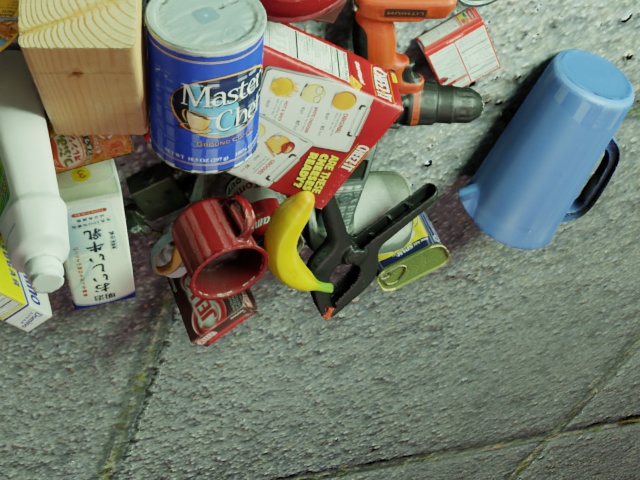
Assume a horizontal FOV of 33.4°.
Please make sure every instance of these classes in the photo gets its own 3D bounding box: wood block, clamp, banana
[{"bbox_3d":[-0.197,-0.165,0.921,0.090,0.090,0.206,-1,167,-7],"label":"wood block"},{"bbox_3d":[0.030,0.006,1.277,0.164,0.036,0.210,11,122,-32],"label":"clamp"},{"bbox_3d":[-0.030,0.006,1.194,0.069,0.037,0.198,-14,148,-1],"label":"banana"}]

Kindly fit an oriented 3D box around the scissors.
[{"bbox_3d":[-0.131,-0.026,1.220,0.096,0.016,0.202,3,139,-38],"label":"scissors"}]

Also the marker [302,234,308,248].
[{"bbox_3d":[-0.009,0.002,1.410,0.120,0.020,0.020,-1,141,-30],"label":"marker"}]

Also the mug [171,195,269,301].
[{"bbox_3d":[-0.109,-0.001,1.178,0.093,0.081,0.117,1,138,-39],"label":"mug"}]

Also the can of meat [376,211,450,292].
[{"bbox_3d":[0.110,0.007,1.429,0.102,0.084,0.057,-28,146,8],"label":"can of meat"}]

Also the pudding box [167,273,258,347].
[{"bbox_3d":[-0.137,0.064,1.337,0.090,0.113,0.039,-35,148,19],"label":"pudding box"}]

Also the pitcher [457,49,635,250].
[{"bbox_3d":[0.295,-0.112,1.333,0.149,0.145,0.243,-36,160,-45],"label":"pitcher"}]

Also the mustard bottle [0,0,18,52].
[{"bbox_3d":[-0.292,-0.207,0.911,0.096,0.058,0.192,-4,144,-48],"label":"mustard bottle"}]

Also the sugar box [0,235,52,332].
[{"bbox_3d":[-0.372,0.029,1.169,0.048,0.093,0.176,-33,146,15],"label":"sugar box"}]

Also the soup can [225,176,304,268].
[{"bbox_3d":[-0.066,-0.027,1.260,0.068,0.102,0.068,-16,146,-11],"label":"soup can"}]

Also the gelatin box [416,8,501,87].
[{"bbox_3d":[0.156,-0.211,1.198,0.073,0.030,0.089,-29,145,7],"label":"gelatin box"}]

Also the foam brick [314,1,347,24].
[{"bbox_3d":[-0.016,-0.249,1.022,0.078,0.051,0.053,3,138,-33],"label":"foam brick"}]

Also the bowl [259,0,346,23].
[{"bbox_3d":[-0.027,-0.261,0.934,0.162,0.055,0.162,-2,119,-3],"label":"bowl"}]

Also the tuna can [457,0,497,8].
[{"bbox_3d":[0.167,-0.282,1.099,0.086,0.034,0.086,-16,146,-11],"label":"tuna can"}]

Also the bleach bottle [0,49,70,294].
[{"bbox_3d":[-0.271,-0.055,0.965,0.068,0.251,0.103,-4,143,-26],"label":"bleach bottle"}]

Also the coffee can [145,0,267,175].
[{"bbox_3d":[-0.102,-0.144,0.950,0.102,0.103,0.140,-11,140,-17],"label":"coffee can"}]

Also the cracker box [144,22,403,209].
[{"bbox_3d":[-0.050,-0.138,1.091,0.213,0.072,0.164,20,133,-24],"label":"cracker box"}]

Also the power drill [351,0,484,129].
[{"bbox_3d":[0.094,-0.194,1.126,0.184,0.057,0.188,1,140,-4],"label":"power drill"}]
